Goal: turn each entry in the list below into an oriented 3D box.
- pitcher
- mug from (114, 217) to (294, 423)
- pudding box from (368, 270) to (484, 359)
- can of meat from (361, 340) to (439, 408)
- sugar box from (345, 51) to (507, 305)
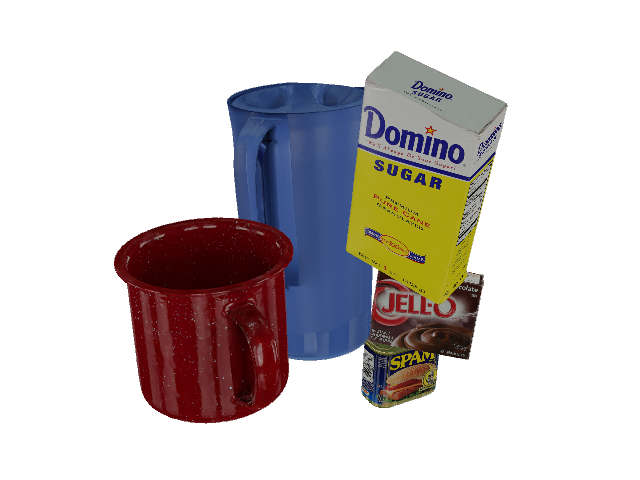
[{"bbox_3d":[-0.016,-0.016,0.963,0.149,0.243,0.145,-9,20,-17],"label":"pitcher"},{"bbox_3d":[-0.052,0.047,0.558,0.093,0.081,0.117,-16,28,-28],"label":"mug"},{"bbox_3d":[0.112,0.072,1.145,0.113,0.090,0.039,9,23,5],"label":"pudding box"},{"bbox_3d":[0.101,0.154,1.337,0.101,0.084,0.058,-12,29,-29],"label":"can of meat"},{"bbox_3d":[0.071,-0.041,0.773,0.093,0.176,0.048,29,54,22],"label":"sugar box"}]
